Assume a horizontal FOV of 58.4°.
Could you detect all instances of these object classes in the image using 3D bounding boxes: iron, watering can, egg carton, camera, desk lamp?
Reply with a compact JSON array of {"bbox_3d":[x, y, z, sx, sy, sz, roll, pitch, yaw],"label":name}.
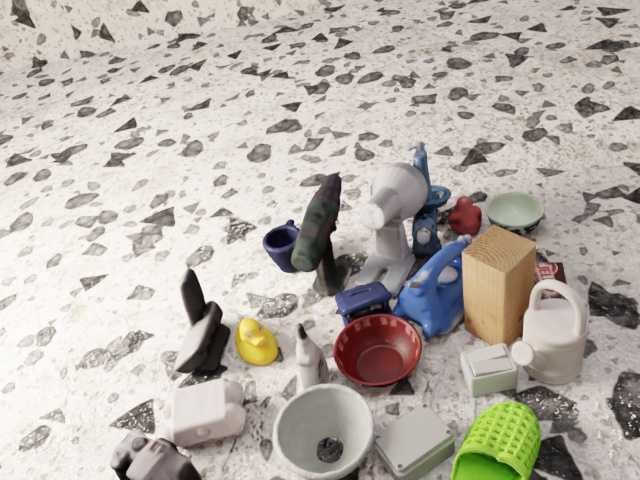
[{"bbox_3d":[0.247,0.065,1.117,0.118,0.142,0.259,25,53,36],"label":"iron"},{"bbox_3d":[0.384,0.149,0.941,0.100,0.194,0.173,13,47,28],"label":"watering can"},{"bbox_3d":[-0.205,0.309,1.017,0.150,0.069,0.107,-15,40,-1],"label":"egg carton"},{"bbox_3d":[-0.289,0.391,0.922,0.142,0.101,0.137,12,47,28],"label":"camera"},{"bbox_3d":[0.146,-0.029,1.197,0.117,0.214,0.203,10,46,26],"label":"desk lamp"}]

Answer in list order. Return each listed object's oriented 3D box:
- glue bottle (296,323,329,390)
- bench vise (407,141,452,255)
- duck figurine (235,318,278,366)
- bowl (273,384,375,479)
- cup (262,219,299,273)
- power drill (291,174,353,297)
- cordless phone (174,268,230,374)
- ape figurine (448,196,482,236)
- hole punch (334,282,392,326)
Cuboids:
[{"bbox_3d":[-0.019,0.206,1.003,0.037,0.173,0.078,-3,41,13],"label":"glue bottle"},{"bbox_3d":[0.234,-0.089,1.237,0.121,0.220,0.207,-15,40,-1],"label":"bench vise"},{"bbox_3d":[-0.133,0.187,1.125,0.078,0.086,0.104,-34,44,-22],"label":"duck figurine"},{"bbox_3d":[0.011,0.324,0.935,0.167,0.075,0.167,-8,41,7],"label":"bowl"},{"bbox_3d":[-0.073,0.018,1.296,0.091,0.095,0.118,0,42,16],"label":"cup"},{"bbox_3d":[0.011,0.004,1.200,0.075,0.209,0.230,5,43,21],"label":"power drill"},{"bbox_3d":[-0.252,0.158,1.115,0.094,0.185,0.147,-5,41,11],"label":"cordless phone"},{"bbox_3d":[0.324,-0.060,1.277,0.077,0.092,0.076,-8,40,7],"label":"ape figurine"},{"bbox_3d":[0.084,0.124,1.133,0.108,0.091,0.101,-18,40,-6],"label":"hole punch"}]
